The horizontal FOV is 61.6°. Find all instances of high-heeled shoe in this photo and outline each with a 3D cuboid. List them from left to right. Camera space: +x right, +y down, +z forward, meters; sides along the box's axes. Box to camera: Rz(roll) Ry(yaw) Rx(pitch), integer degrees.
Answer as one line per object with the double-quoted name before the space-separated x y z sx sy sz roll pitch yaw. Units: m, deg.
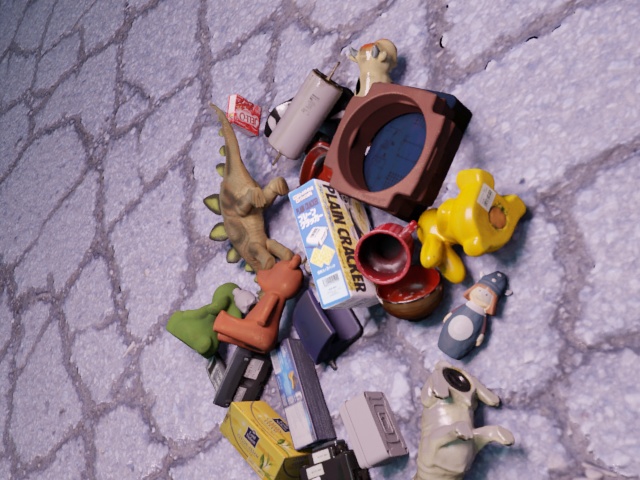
"high-heeled shoe" -0.019 -0.257 1.170 0.145 0.086 0.249 53 135 2

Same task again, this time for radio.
"radio" 0.162 -0.157 0.977 0.131 0.073 0.229 31 96 41

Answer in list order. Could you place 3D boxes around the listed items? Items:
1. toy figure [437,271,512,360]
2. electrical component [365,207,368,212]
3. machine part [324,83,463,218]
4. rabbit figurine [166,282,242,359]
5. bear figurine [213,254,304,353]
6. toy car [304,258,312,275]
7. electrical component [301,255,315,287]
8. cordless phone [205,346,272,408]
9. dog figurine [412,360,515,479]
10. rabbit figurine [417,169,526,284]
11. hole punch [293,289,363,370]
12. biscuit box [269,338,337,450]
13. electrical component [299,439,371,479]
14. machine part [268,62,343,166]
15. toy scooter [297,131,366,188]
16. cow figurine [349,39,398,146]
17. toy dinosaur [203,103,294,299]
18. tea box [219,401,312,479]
"toy figure" 0.245 0.116 0.847 0.064 0.058 0.154 30 98 1
"electrical component" 0.064 -0.052 1.057 0.063 0.021 0.094 22 91 40
"machine part" 0.121 -0.150 0.903 0.202 0.087 0.201 25 94 39
"rabbit figurine" -0.231 0.159 1.162 0.170 0.121 0.159 -55 17 -19
"bear figurine" -0.111 0.114 1.049 0.132 0.120 0.196 17 71 3
"toy car" -0.002 -0.003 1.017 0.053 0.089 0.202 -30 56 32
"electrical component" 0.003 0.049 1.068 0.078 0.045 0.102 -27 62 -1
"cordless phone" -0.190 0.258 1.151 0.184 0.088 0.146 32 100 59
"dog figurine" 0.182 0.305 0.828 0.172 0.121 0.190 -89 23 -58
"rabbit figurine" 0.223 -0.014 0.869 0.173 0.122 0.162 -6 62 60
"hole punch" -0.001 0.163 1.011 0.115 0.092 0.142 -49 57 23
"biscuit box" -0.037 0.287 1.020 0.059 0.062 0.203 -35 58 28
"electrical component" 0.029 0.421 0.935 0.115 0.058 0.134 -29 61 28
"machine part" -0.030 -0.247 1.068 0.243 0.079 0.079 -53 52 22
"toy scooter" 0.012 -0.139 1.089 0.184 0.075 0.135 35 100 42
"cow figurine" 0.099 -0.287 1.025 0.086 0.127 0.194 15 90 37
"toy dinosaur" -0.168 -0.077 1.163 0.199 0.105 0.471 -6 90 41
"tea box" -0.102 0.382 1.024 0.170 0.098 0.068 29 98 38
